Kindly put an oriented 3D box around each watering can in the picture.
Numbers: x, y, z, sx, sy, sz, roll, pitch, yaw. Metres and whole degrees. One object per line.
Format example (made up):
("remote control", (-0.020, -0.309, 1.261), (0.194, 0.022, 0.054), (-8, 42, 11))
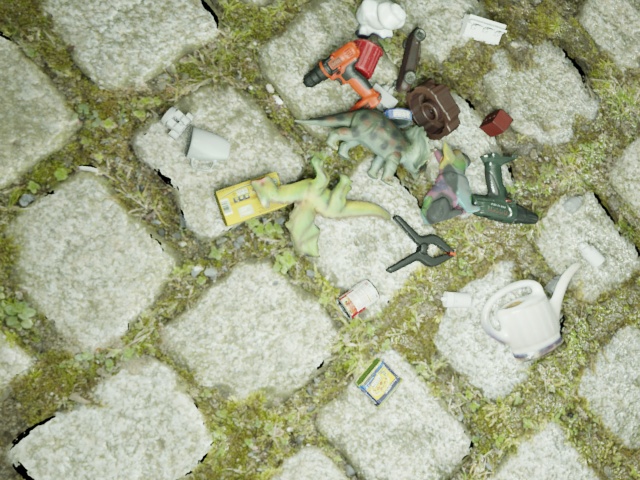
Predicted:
("watering can", (0.638, 0.214, 1.494), (0.348, 0.224, 0.104), (-22, 0, -6))

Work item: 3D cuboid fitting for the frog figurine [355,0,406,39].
("frog figurine", (0.179, -0.642, 1.455), (0.137, 0.124, 0.158), (18, -10, -12))

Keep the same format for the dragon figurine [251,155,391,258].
("dragon figurine", (0.004, -0.068, 1.360), (0.406, 0.245, 0.122), (32, -11, -24))
